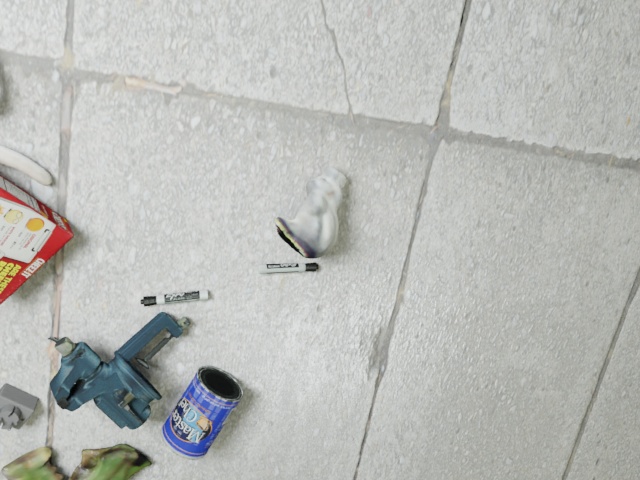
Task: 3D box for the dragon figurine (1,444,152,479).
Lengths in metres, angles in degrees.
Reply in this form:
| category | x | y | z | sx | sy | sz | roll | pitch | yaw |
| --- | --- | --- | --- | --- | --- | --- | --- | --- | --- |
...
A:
| category | x | y | z | sx | sy | sz | roll | pitch | yaw |
| --- | --- | --- | --- | --- | --- | --- | --- | --- | --- |
| dragon figurine | -0.425 | 0.523 | 1.007 | 0.407 | 0.123 | 0.243 | 32 | 88 | -24 |

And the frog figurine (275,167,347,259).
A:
| category | x | y | z | sx | sy | sz | roll | pitch | yaw |
| --- | --- | --- | --- | --- | --- | --- | --- | --- | --- |
| frog figurine | 0.003 | -0.048 | 0.946 | 0.160 | 0.124 | 0.135 | -42 | 149 | -10 |

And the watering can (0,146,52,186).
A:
| category | x | y | z | sx | sy | sz | roll | pitch | yaw |
| --- | --- | --- | --- | --- | --- | --- | --- | --- | --- |
| watering can | -0.564 | -0.181 | 0.725 | 0.225 | 0.106 | 0.340 | -26 | 124 | -7 |
